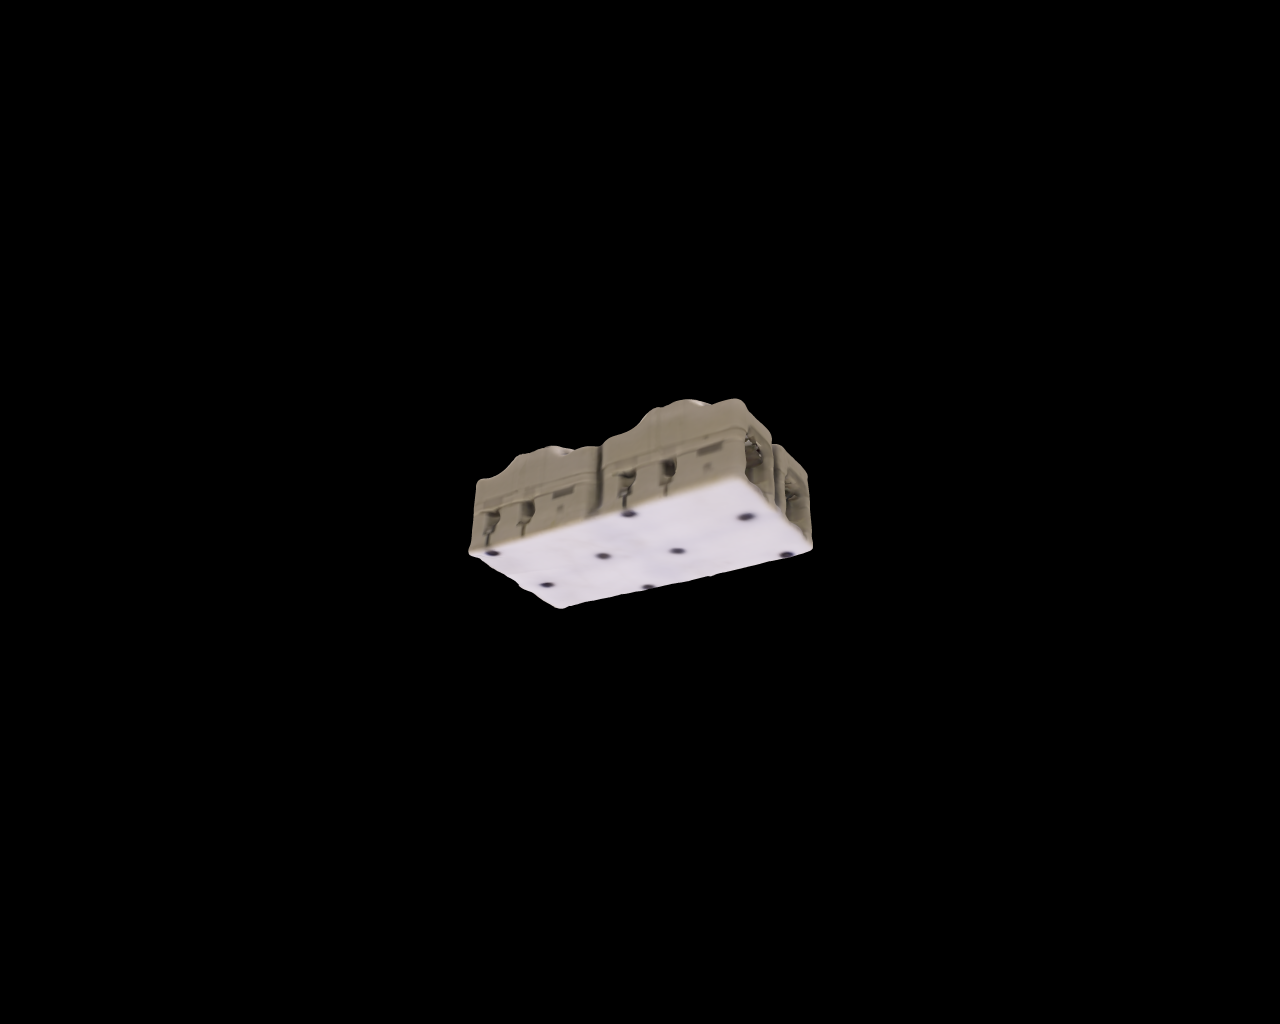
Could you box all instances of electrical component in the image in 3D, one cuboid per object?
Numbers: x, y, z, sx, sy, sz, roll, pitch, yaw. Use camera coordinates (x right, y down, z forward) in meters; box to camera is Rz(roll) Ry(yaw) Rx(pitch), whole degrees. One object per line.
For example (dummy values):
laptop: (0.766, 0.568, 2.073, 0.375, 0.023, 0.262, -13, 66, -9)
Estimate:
electrical component: (0.001, -0.003, 0.650, 0.186, 0.060, 0.105, -15, -32, 27)
